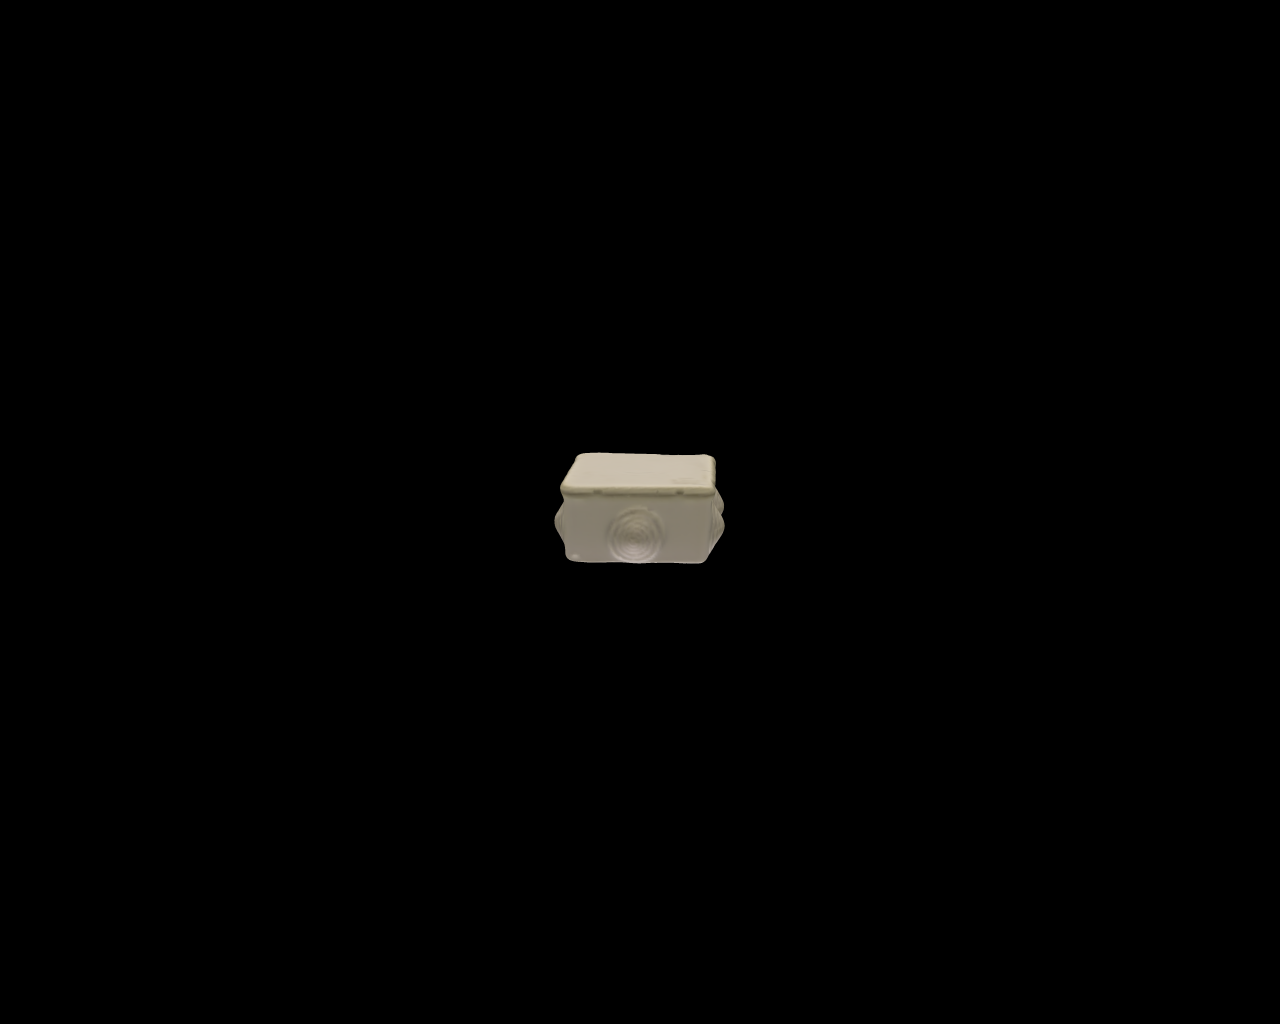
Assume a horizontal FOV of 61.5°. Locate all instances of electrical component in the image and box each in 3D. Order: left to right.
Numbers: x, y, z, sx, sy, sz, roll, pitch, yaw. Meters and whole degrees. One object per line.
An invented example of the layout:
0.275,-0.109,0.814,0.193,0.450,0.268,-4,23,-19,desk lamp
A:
0.001,-0.003,0.650,0.100,0.048,0.100,1,16,4,electrical component
